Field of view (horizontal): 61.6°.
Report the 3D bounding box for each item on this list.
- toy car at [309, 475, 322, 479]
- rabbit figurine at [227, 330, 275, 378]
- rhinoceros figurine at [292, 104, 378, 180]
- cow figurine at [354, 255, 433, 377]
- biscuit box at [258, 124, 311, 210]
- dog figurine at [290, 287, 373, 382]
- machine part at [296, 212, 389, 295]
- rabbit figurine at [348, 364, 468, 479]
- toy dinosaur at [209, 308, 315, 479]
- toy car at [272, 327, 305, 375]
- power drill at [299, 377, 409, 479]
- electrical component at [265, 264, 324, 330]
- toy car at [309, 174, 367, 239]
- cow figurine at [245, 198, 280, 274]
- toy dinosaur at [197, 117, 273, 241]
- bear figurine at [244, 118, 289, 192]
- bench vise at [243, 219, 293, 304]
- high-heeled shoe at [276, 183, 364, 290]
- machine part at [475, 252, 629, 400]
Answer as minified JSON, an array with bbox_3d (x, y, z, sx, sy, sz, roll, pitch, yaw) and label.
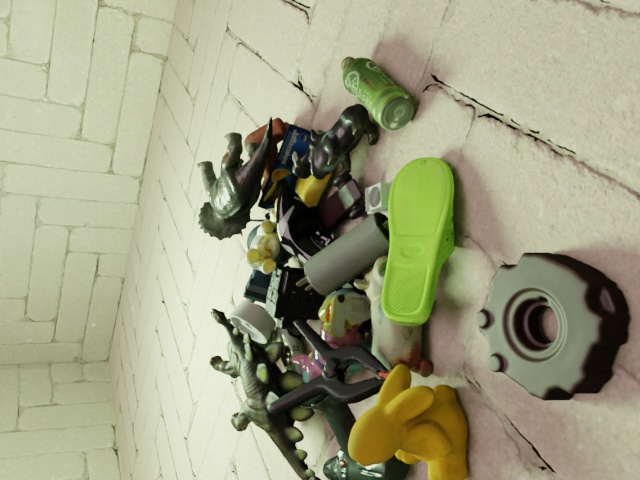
[{"bbox_3d":[-0.010,0.516,0.991,0.109,0.103,0.161,40,133,1],"label":"toy car"},{"bbox_3d":[-0.181,0.276,1.386,0.170,0.121,0.159,-151,60,-77],"label":"rabbit figurine"},{"bbox_3d":[0.022,-0.184,1.045,0.190,0.073,0.112,-42,59,24],"label":"rhinoceros figurine"},{"bbox_3d":[0.118,0.122,0.884,0.127,0.085,0.194,-8,83,58],"label":"cow figurine"},{"bbox_3d":[-0.077,-0.158,1.219,0.059,0.063,0.202,-106,38,-84],"label":"biscuit box"},{"bbox_3d":[0.022,0.196,1.018,0.219,0.108,0.191,-29,62,59],"label":"dog figurine"},{"bbox_3d":[0.057,0.026,0.948,0.243,0.079,0.079,-36,52,24],"label":"machine part"},{"bbox_3d":[0.123,0.269,0.761,0.122,0.173,0.162,-143,58,-61],"label":"rabbit figurine"},{"bbox_3d":[-0.109,0.341,1.133,0.198,0.105,0.471,-43,74,45],"label":"toy dinosaur"},{"bbox_3d":[-0.058,0.269,1.194,0.073,0.056,0.202,-62,37,35],"label":"toy car"},{"bbox_3d":[0.033,0.342,0.931,0.232,0.086,0.207,-21,96,53],"label":"power drill"},{"bbox_3d":[-0.051,0.123,1.145,0.058,0.115,0.134,-154,72,-63],"label":"electrical component"},{"bbox_3d":[0.031,-0.058,1.087,0.202,0.053,0.089,-43,66,49],"label":"toy car"},{"bbox_3d":[-0.101,-0.012,1.134,0.167,0.068,0.098,-64,10,-11],"label":"cow figurine"},{"bbox_3d":[-0.186,-0.113,1.195,0.405,0.131,0.192,153,109,-64],"label":"toy dinosaur"},{"bbox_3d":[-0.102,-0.178,1.302,0.132,0.120,0.195,-26,88,11],"label":"bear figurine"},{"bbox_3d":[-0.123,0.034,1.293,0.241,0.129,0.223,-92,13,-55],"label":"bench vise"},{"bbox_3d":[-0.002,-0.003,1.044,0.145,0.086,0.248,-13,101,52],"label":"high-heeled shoe"},{"bbox_3d":[0.270,0.100,0.643,0.179,0.056,0.179,-14,74,58],"label":"machine part"}]
